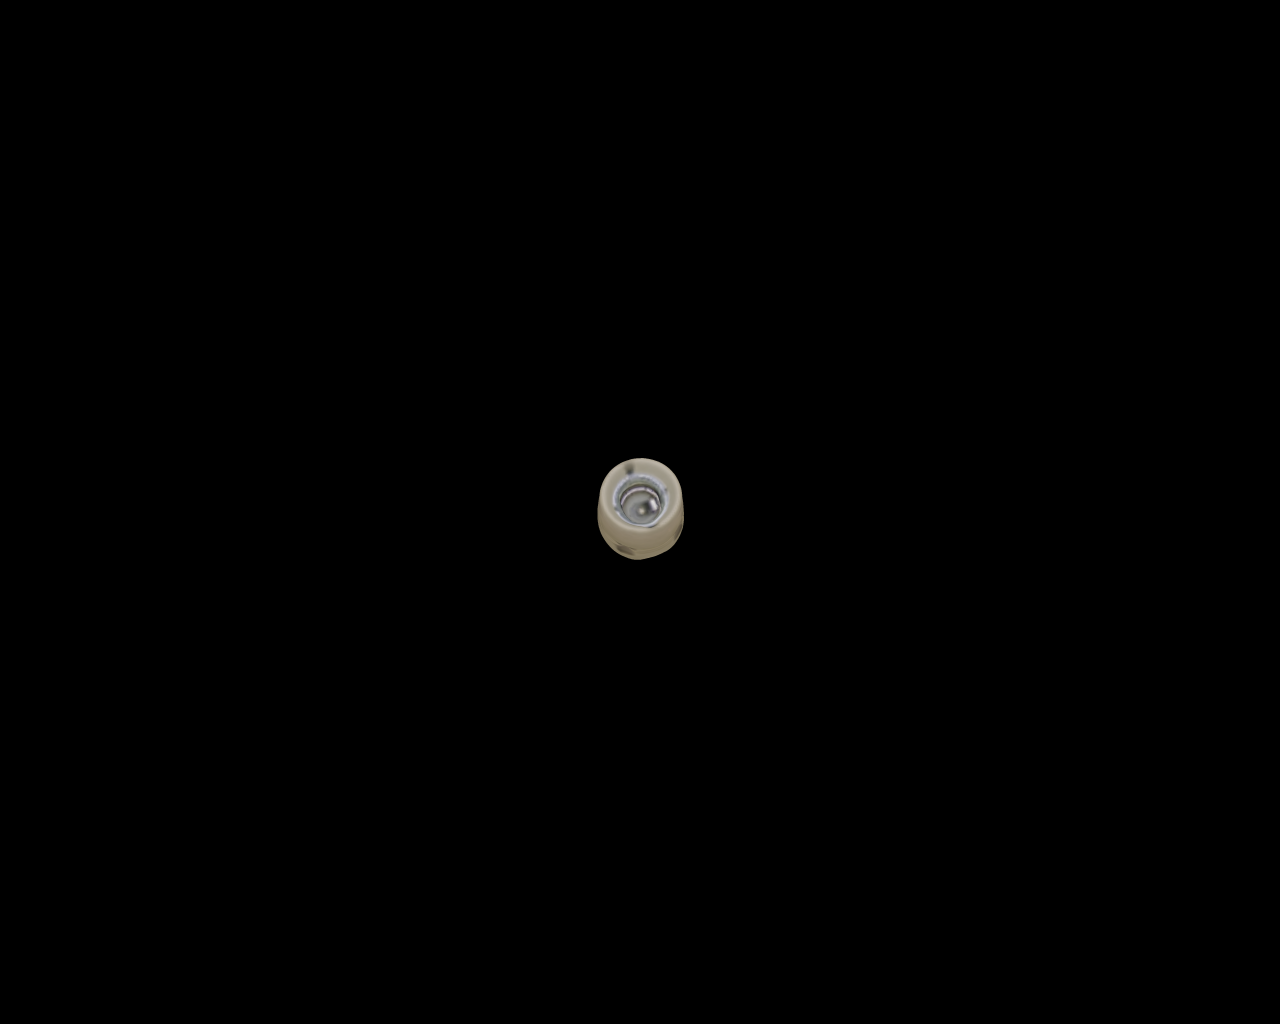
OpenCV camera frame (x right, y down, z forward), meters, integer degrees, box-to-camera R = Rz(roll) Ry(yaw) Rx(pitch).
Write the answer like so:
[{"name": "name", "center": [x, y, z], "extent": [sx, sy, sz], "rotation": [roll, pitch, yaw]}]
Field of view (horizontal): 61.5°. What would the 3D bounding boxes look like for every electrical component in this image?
[{"name": "electrical component", "center": [0.001, -0.003, 0.650], "extent": [0.055, 0.055, 0.047], "rotation": [0, -20, 0]}]
